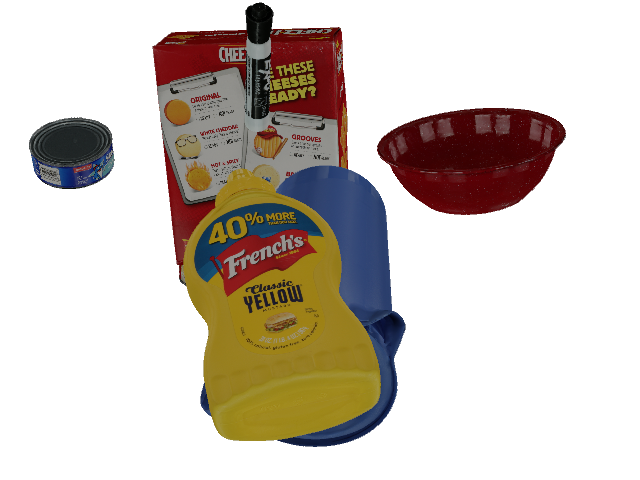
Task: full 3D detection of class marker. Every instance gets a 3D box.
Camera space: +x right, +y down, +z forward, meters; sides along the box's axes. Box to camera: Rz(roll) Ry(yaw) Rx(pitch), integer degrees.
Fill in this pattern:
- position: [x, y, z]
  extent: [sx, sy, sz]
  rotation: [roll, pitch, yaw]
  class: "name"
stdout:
- position: [-0.045, -0.123, 0.765]
  extent: [0.020, 0.020, 0.121]
  rotation: [0, -34, -4]
  class: "marker"

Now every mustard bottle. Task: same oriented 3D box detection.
- position: [-0.032, 0.025, 0.644]
  extent: [0.096, 0.192, 0.058]
  rotation: [-13, -43, -5]
  class: "mustard bottle"

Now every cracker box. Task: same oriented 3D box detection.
- position: [-0.058, -0.085, 0.988]
  extent: [0.164, 0.214, 0.072]
  rotation: [0, 23, 7]
  class: "cracker box"

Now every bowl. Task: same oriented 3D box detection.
- position: [0.133, -0.065, 0.930]
  extent: [0.162, 0.055, 0.162]
  rotation: [-8, 24, 3]
  class: "bowl"

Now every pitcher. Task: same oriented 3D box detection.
- position: [-0.011, 0.046, 0.884]
  extent: [0.149, 0.145, 0.242]
  rotation: [8, 34, 0]
  class: "pitcher"

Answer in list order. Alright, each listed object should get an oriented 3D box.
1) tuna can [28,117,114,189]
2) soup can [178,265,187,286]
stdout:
- position: [-0.260, -0.091, 1.121]
  extent: [0.086, 0.034, 0.086]
  rotation: [1, 41, -1]
  class: "tuna can"
- position: [-0.145, 0.000, 1.323]
  extent: [0.068, 0.102, 0.068]
  rotation: [0, 26, 0]
  class: "soup can"
